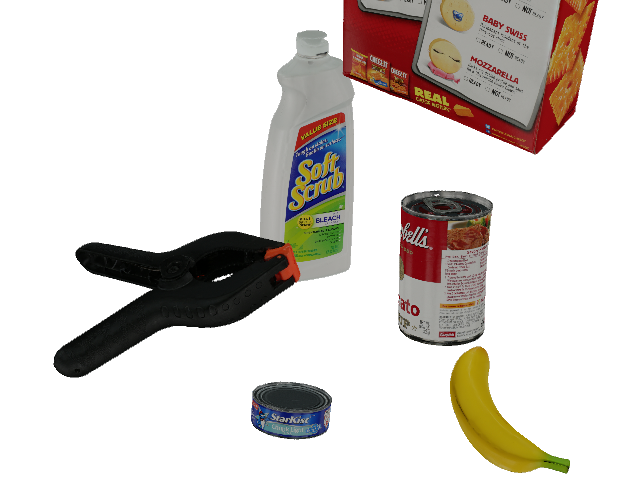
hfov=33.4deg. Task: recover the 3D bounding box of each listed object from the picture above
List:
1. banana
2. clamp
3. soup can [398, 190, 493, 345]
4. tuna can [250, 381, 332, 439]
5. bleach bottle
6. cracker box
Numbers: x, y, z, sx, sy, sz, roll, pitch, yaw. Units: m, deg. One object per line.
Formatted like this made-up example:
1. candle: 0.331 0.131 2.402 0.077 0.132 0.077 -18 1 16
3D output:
1. banana: 0.157 0.159 0.996 0.069 0.037 0.198 7 25 -20
2. clamp: -0.101 0.039 0.723 0.172 0.120 0.039 -8 -43 16
3. soup can: 0.093 0.020 0.805 0.068 0.102 0.068 0 19 0
4. tuna can: -0.032 0.182 1.144 0.086 0.034 0.086 5 12 -1
5. bleach bottle: -0.016 -0.084 1.072 0.102 0.251 0.068 -9 28 -17
6. cracker box: 0.100 -0.183 0.703 0.164 0.214 0.072 27 50 25
